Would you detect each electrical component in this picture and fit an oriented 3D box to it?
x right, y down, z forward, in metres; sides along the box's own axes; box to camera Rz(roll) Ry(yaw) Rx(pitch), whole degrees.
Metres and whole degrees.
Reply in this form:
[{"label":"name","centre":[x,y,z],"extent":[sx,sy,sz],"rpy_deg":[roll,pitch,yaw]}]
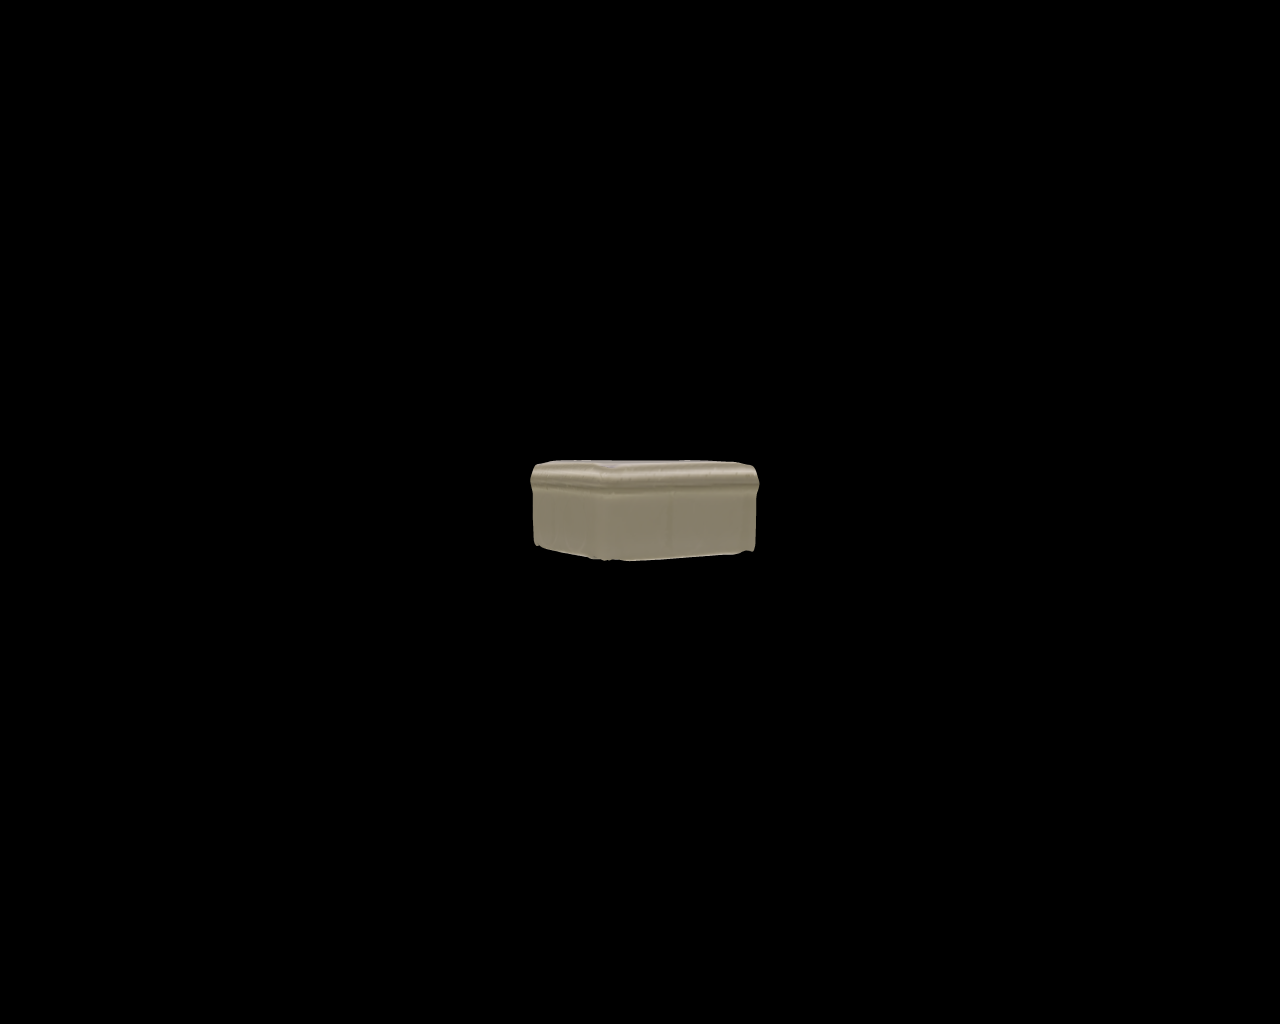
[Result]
[{"label":"electrical component","centre":[0.001,-0.003,0.650],"extent":[0.109,0.056,0.108],"rpy_deg":[-2,4,-27]}]
